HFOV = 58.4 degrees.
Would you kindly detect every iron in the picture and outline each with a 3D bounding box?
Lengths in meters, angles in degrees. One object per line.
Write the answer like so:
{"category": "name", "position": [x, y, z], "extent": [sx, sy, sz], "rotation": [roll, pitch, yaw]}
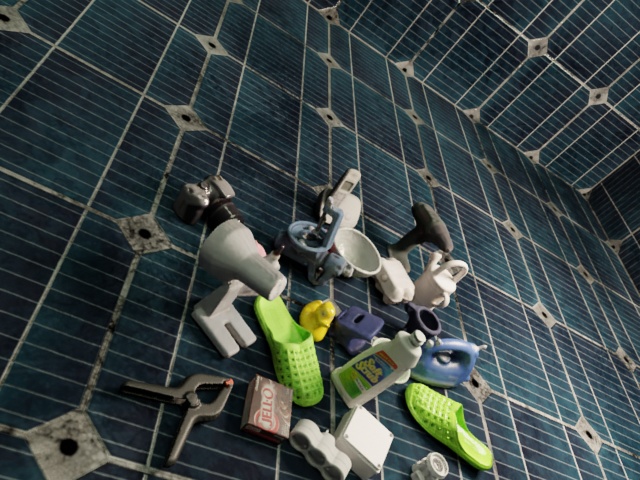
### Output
{"category": "iron", "position": [0.314, 0.299, 1.497], "extent": [0.259, 0.141, 0.118], "rotation": [16, 42, -35]}

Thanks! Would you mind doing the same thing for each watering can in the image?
{"category": "watering can", "position": [0.348, 0.115, 1.687], "extent": [0.101, 0.193, 0.172], "rotation": [1, 51, -45]}

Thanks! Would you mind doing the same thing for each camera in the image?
{"category": "camera", "position": [-0.251, -0.080, 1.375], "extent": [0.136, 0.100, 0.143], "rotation": [50, 34, 11]}

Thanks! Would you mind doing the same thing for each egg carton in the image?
{"category": "egg carton", "position": [0.204, 0.117, 1.651], "extent": [0.108, 0.069, 0.150], "rotation": [2, 51, -45]}

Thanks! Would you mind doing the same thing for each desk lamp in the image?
{"category": "desk lamp", "position": [-0.170, 0.093, 1.164], "extent": [0.203, 0.213, 0.118], "rotation": [50, 34, 11]}

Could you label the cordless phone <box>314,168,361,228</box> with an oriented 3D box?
{"category": "cordless phone", "position": [0.082, -0.125, 1.688], "extent": [0.148, 0.184, 0.094], "rotation": [13, 44, -37]}

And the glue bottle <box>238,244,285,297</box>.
{"category": "glue bottle", "position": [-0.126, 0.065, 1.277], "extent": [0.078, 0.173, 0.037], "rotation": [5, 49, -43]}

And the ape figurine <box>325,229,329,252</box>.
{"category": "ape figurine", "position": [-0.001, 0.009, 1.539], "extent": [0.076, 0.092, 0.077], "rotation": [8, 47, -41]}

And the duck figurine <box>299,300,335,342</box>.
{"category": "duck figurine", "position": [0.002, 0.179, 1.361], "extent": [0.078, 0.086, 0.104], "rotation": [27, 37, -23]}

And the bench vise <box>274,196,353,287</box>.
{"category": "bench vise", "position": [0.014, -0.002, 1.453], "extent": [0.208, 0.219, 0.121], "rotation": [30, 36, -19]}

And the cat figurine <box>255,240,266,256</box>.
{"category": "cat figurine", "position": [-0.177, 0.026, 1.318], "extent": [0.127, 0.117, 0.067], "rotation": [50, 34, 10]}

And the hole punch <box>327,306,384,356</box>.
{"category": "hole punch", "position": [0.089, 0.212, 1.408], "extent": [0.101, 0.091, 0.109], "rotation": [46, 34, 5]}

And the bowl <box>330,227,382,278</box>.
{"category": "bowl", "position": [0.086, 0.048, 1.602], "extent": [0.168, 0.074, 0.167], "rotation": [27, 37, -22]}

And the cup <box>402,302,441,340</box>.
{"category": "cup", "position": [0.256, 0.231, 1.555], "extent": [0.118, 0.094, 0.092], "rotation": [44, 34, 2]}

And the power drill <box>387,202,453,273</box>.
{"category": "power drill", "position": [0.304, 0.002, 1.754], "extent": [0.076, 0.208, 0.229], "rotation": [20, 40, -30]}
